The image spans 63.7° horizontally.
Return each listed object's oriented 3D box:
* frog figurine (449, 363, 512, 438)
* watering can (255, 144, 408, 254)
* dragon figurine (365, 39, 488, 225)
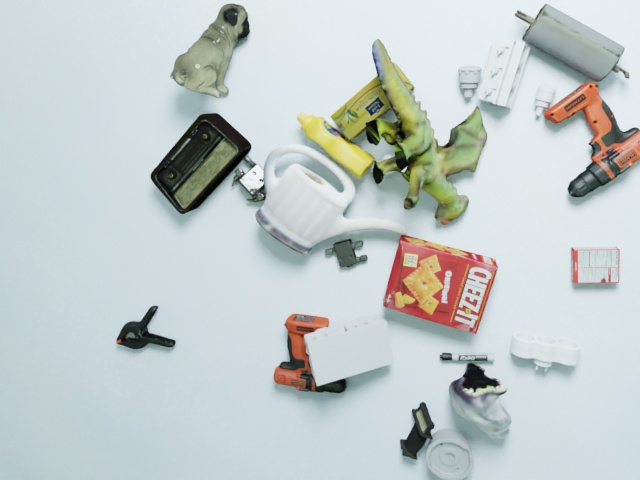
[{"bbox_3d":[0.357,0.381,1.152,0.138,0.124,0.157,10,118,45],"label":"frog figurine"},{"bbox_3d":[0.004,-0.058,1.152,0.347,0.105,0.221,38,109,0],"label":"watering can"},{"bbox_3d":[0.230,-0.208,1.043,0.244,0.123,0.403,-18,113,-22],"label":"dragon figurine"}]
